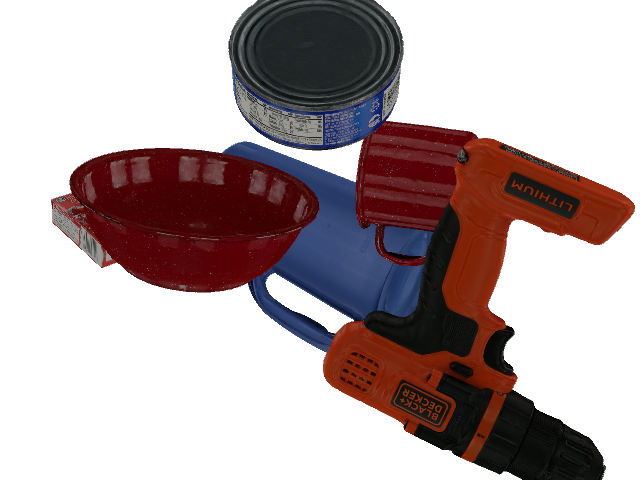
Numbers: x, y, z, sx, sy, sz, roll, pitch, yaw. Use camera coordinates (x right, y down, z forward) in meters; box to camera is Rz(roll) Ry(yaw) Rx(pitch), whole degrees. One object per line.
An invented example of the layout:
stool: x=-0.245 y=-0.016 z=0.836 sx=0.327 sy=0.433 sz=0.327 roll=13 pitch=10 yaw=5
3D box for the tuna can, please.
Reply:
tuna can: x=-0.002 y=-0.086 z=0.533 sx=0.086 sy=0.086 sz=0.034 roll=0 pitch=-36 yaw=0

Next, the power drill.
power drill: x=0.114 y=0.046 z=0.644 sx=0.184 sy=0.188 sz=0.057 roll=25 pitch=12 yaw=6

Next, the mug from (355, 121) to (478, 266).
mug: x=0.076 y=-0.037 z=0.838 sx=0.081 sy=0.117 sz=0.093 roll=9 pitch=-5 yaw=15

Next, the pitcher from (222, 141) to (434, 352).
pitcher: x=-0.008 y=-0.001 z=1.076 sx=0.243 sy=0.145 sz=0.149 roll=26 pitch=27 yaw=25

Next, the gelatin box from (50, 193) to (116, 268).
gelatin box: x=-0.193 y=-0.018 z=0.980 sx=0.073 sy=0.030 sz=0.089 roll=-22 pitch=44 yaw=-37

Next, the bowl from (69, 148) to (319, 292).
bowl: x=-0.084 y=-0.010 z=0.700 sx=0.162 sy=0.055 sz=0.162 roll=8 pitch=22 yaw=-3
